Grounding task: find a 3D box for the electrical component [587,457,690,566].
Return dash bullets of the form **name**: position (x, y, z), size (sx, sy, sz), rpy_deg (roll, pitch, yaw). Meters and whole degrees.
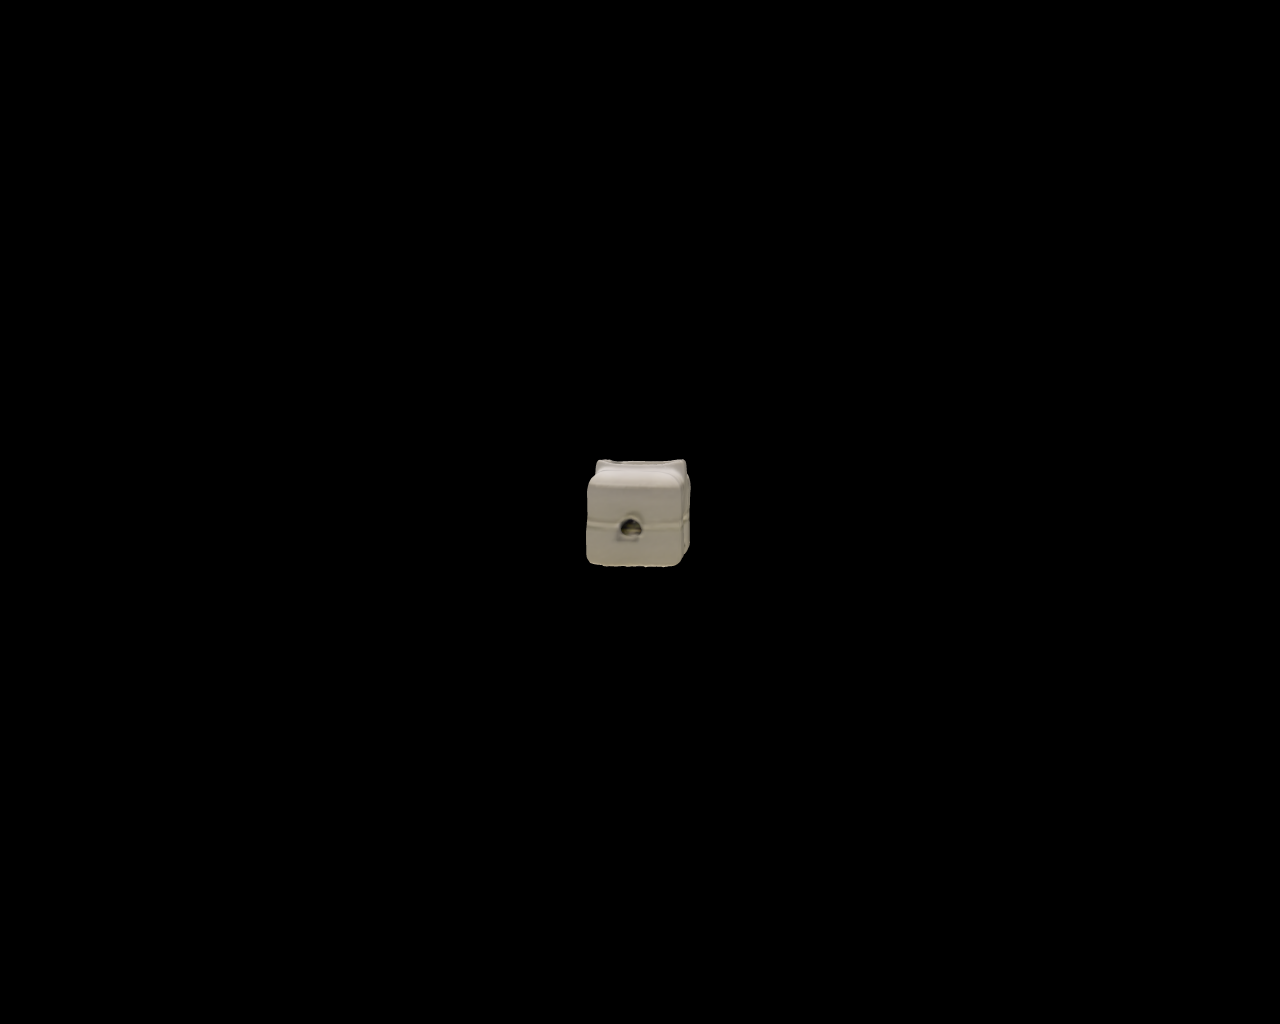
- **electrical component**: position (0.001, -0.003, 0.650), size (0.054, 0.059, 0.095), rpy_deg (1, 5, 7)
